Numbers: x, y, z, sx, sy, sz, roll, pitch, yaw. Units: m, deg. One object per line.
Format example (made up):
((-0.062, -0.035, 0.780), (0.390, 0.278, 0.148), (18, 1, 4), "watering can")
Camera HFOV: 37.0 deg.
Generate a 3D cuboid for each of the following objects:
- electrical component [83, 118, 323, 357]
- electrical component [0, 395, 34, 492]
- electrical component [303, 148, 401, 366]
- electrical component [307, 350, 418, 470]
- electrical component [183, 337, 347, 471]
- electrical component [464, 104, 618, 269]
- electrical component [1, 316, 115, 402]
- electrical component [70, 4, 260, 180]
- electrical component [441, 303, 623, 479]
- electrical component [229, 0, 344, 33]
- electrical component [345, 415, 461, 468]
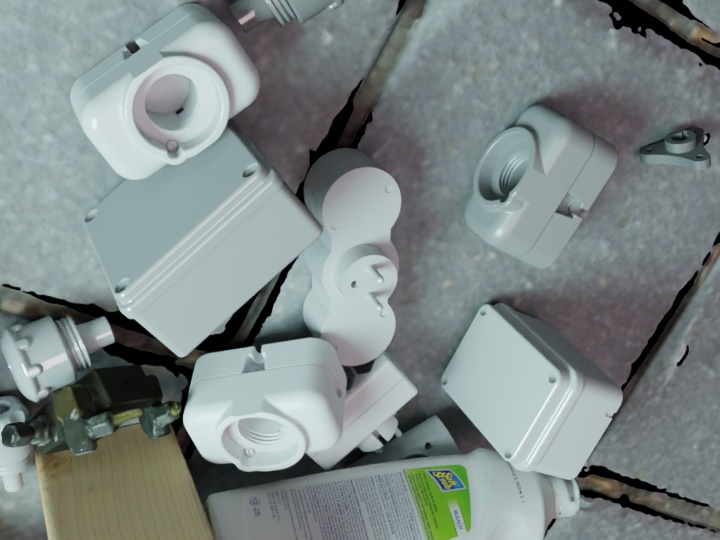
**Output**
((-0.091, -0.025, 0.605), (0.109, 0.108, 0.056), (-42, 126, 1), "electrical component")
((-0.218, 0.109, 0.661), (0.035, 0.035, 0.061), (-11, 121, -18), "electrical component")
((0.000, 0.000, 0.676), (0.052, 0.073, 0.138), (-8, 118, -19), "electrical component")
((0.001, 0.100, 0.742), (0.083, 0.047, 0.075), (-41, 123, 0), "electrical component")
((-0.059, 0.086, 0.679), (0.095, 0.059, 0.053), (-10, 130, 13), "electrical component")
((0.115, -0.057, 0.709), (0.059, 0.053, 0.095), (24, 104, -31), "electrical component")
((-0.179, 0.047, 0.642), (0.062, 0.048, 0.048), (-23, 122, -20), "electrical component")
((-0.106, -0.097, 0.591), (0.095, 0.059, 0.053), (-36, 123, -3), "electrical component")
((0.115, 0.081, 0.742), (0.057, 0.113, 0.078), (19, 106, -31), "electrical component")
((-0.043, -0.156, 0.598), (0.062, 0.048, 0.048), (-32, 123, 2), "electrical component")
((0.040, 0.158, 0.785), (0.077, 0.044, 0.079), (-29, 110, -7), "electrical component")
